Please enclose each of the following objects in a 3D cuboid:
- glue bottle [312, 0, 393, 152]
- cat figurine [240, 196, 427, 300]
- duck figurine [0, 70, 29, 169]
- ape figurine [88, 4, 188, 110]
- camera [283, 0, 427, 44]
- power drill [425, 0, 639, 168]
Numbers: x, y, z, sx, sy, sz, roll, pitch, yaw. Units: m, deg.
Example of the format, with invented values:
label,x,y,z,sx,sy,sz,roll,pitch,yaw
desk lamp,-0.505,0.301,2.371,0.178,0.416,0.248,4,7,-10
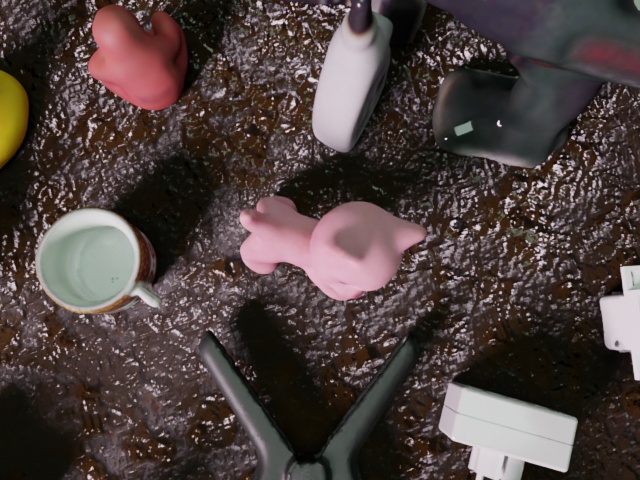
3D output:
label,x,y,z,sx,sy,sz,roll,pitch,yaw
glue bottle,0.024,-0.121,0.394,0.037,0.173,0.078,28,82,4
cat figurine,0.004,0.001,0.403,0.127,0.118,0.067,16,82,2
duck figurine,-0.279,-0.095,0.432,0.077,0.086,0.105,27,82,4
ape figurine,-0.142,-0.145,0.437,0.078,0.092,0.076,-18,82,-3
camera,0.022,-0.242,0.449,0.137,0.101,0.143,3,81,0
power drill,0.140,-0.118,0.376,0.229,0.208,0.076,10,81,1
